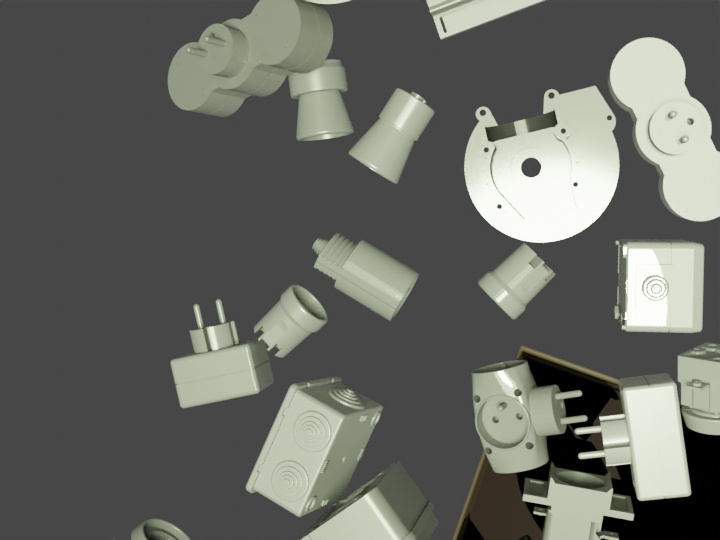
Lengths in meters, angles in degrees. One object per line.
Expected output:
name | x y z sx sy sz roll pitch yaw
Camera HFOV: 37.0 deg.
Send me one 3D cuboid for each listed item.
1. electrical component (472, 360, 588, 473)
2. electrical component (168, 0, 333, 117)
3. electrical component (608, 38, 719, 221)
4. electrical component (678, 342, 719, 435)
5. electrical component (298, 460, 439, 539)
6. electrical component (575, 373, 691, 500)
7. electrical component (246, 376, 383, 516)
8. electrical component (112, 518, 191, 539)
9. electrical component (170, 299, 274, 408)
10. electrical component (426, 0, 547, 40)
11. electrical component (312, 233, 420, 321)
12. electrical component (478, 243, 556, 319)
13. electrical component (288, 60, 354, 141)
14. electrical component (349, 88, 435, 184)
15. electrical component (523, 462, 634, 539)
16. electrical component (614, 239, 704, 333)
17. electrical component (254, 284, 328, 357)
electrical component | 0.129 0.107 0.804 0.079 0.044 0.077 -12 92 24
electrical component | -0.094 -0.159 0.790 0.138 0.074 0.052 -21 76 35
electrical component | 0.222 -0.099 0.762 0.052 0.074 0.138 -26 89 11
electrical component | 0.258 0.086 0.779 0.048 0.066 0.055 8 105 44
electrical component | 0.008 0.195 0.801 0.078 0.113 0.057 -37 84 10
electrical component | 0.198 0.124 0.795 0.076 0.047 0.083 -8 92 10
electrical component | -0.031 0.132 0.812 0.048 0.100 0.099 27 98 20
electrical component | -0.168 0.238 0.865 0.078 0.058 0.057 37 102 6
electrical component | -0.112 0.062 0.847 0.066 0.047 0.076 -12 92 11
electrical component | 0.105 -0.224 0.781 0.121 0.063 0.078 -19 90 11
electrical component | 0.000 0.000 0.824 0.081 0.043 0.043 31 99 7
electrical component | 0.118 0.008 0.806 0.046 0.040 0.040 -45 86 5
electrical component | -0.030 -0.129 0.821 0.045 0.045 0.055 -8 92 11
electrical component | 0.027 -0.104 0.815 0.044 0.044 0.065 33 94 7
electrical component | 0.162 0.184 0.809 0.081 0.042 0.063 9 97 10
electrical component | 0.215 0.010 0.760 0.061 0.096 0.061 1 93 9
electrical component | -0.055 0.041 0.840 0.046 0.040 0.040 -43 86 16
